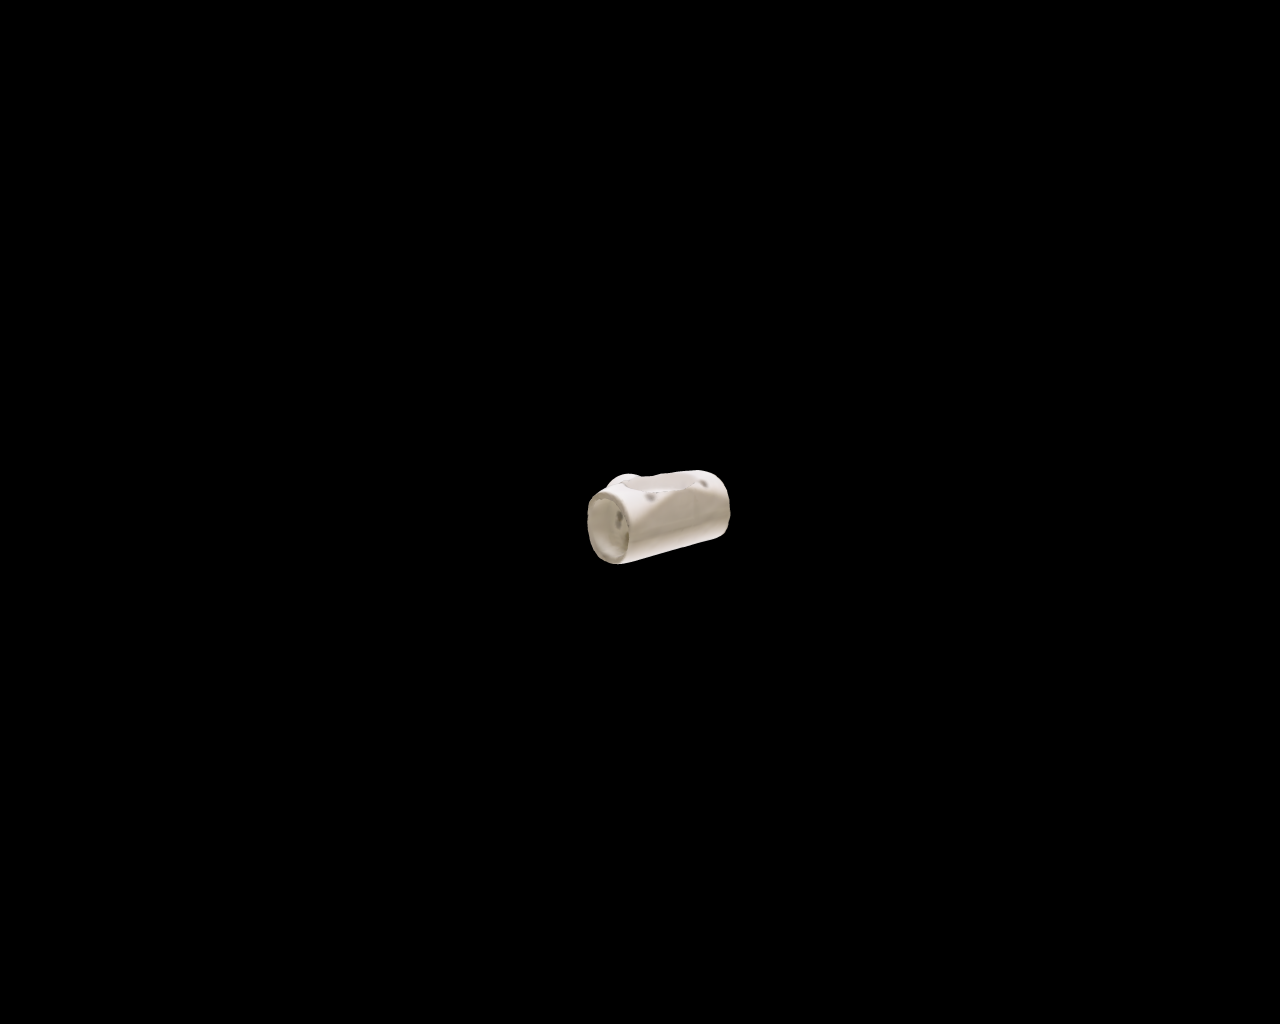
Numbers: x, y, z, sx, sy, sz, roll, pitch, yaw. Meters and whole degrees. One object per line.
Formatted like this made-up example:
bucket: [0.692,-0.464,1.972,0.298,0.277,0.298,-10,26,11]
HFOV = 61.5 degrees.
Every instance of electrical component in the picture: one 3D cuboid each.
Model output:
electrical component: [0.001,-0.003,0.650,0.077,0.044,0.079,-14,22,-36]
